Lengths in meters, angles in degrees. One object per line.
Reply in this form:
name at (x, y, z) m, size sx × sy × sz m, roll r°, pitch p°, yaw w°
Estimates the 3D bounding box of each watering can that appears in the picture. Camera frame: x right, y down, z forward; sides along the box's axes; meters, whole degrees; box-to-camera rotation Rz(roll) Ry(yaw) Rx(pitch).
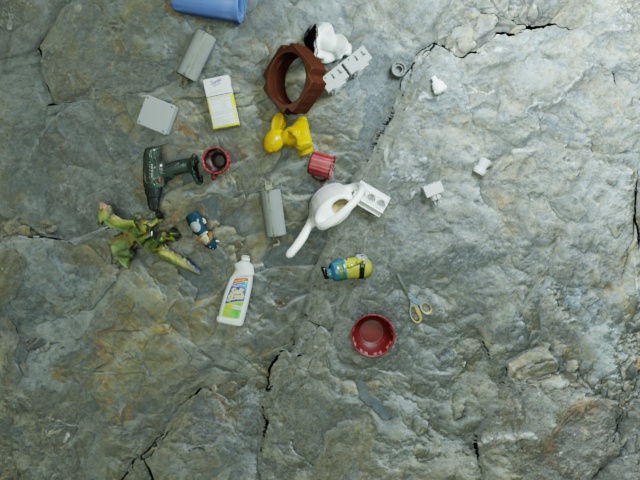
watering can at (0.005, -0.088, 1.758) m, size 0.347 × 0.103 × 0.228 m, roll -39°, pitch 23°, yaw 4°

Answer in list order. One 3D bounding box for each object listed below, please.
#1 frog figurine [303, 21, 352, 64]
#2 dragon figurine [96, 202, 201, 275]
frog figurine at (0.028, -0.678, 1.773) m, size 0.160 × 0.137 × 0.123 m, roll -12°, pitch 9°, yaw -34°
dragon figurine at (-0.639, 0.022, 1.849) m, size 0.241 × 0.405 × 0.125 m, roll -27°, pitch 20°, yaw 22°
